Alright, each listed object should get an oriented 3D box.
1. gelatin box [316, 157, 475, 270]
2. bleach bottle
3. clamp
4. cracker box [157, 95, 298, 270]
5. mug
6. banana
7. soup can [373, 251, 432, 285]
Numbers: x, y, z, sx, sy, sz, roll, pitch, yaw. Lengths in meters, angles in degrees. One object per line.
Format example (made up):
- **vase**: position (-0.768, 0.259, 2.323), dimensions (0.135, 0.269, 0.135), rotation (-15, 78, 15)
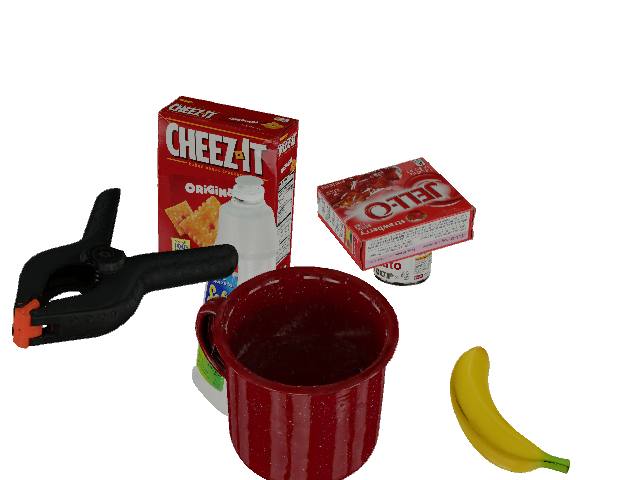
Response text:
- **gelatin box**: position (0.052, -0.020, 0.742), dimensions (0.089, 0.030, 0.073), rotation (-16, 39, -18)
- **bleach bottle**: position (-0.084, 0.052, 1.099), dimensions (0.068, 0.251, 0.103), rotation (-10, 28, -29)
- **clamp**: position (-0.152, 0.016, 0.727), dimensions (0.120, 0.039, 0.171), rotation (26, 32, 29)
- **cracker box**: position (-0.119, -0.057, 1.336), dimensions (0.164, 0.214, 0.072), rotation (13, 30, 16)
- **mug**: position (-0.018, 0.069, 0.561), dimensions (0.117, 0.081, 0.093), rotation (22, 43, 24)
- **banana**: position (0.157, 0.159, 0.996), dimensions (0.069, 0.037, 0.198), rotation (7, 25, -20)
- **soup can**: position (0.095, -0.008, 1.222), dimensions (0.068, 0.102, 0.068), rotation (0, 24, 0)
